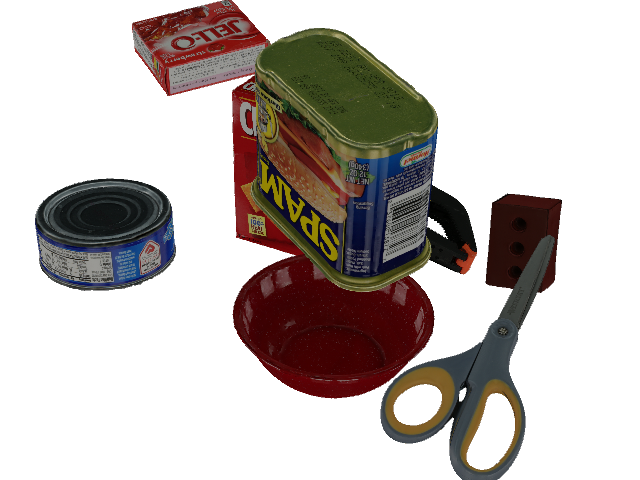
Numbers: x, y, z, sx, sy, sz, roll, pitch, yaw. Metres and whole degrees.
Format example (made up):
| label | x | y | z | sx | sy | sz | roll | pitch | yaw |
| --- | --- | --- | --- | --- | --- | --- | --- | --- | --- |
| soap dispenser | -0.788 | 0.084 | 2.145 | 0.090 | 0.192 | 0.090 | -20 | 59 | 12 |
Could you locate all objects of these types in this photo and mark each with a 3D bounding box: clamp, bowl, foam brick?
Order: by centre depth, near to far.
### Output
| label | x | y | z | sx | sy | sz | roll | pitch | yaw |
| --- | --- | --- | --- | --- | --- | --- | --- | --- | --- |
| bowl | 0.010 | 0.077 | 0.869 | 0.162 | 0.055 | 0.162 | 0 | 36 | 0 |
| foam brick | 0.181 | 0.002 | 0.950 | 0.053 | 0.078 | 0.051 | 8 | 16 | 24 |
| clamp | 0.087 | -0.042 | 1.159 | 0.164 | 0.210 | 0.036 | -15 | -37 | -29 |

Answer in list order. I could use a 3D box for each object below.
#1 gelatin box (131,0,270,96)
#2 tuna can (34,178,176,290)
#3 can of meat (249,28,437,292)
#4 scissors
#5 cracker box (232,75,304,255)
| label | x | y | z | sx | sy | sz | roll | pitch | yaw |
| --- | --- | --- | --- | --- | --- | --- | --- | --- | --- |
| gelatin box | -0.094 | -0.153 | 0.837 | 0.089 | 0.030 | 0.073 | -19 | 46 | -20 |
| tuna can | -0.134 | -0.006 | 0.669 | 0.086 | 0.034 | 0.086 | 0 | 31 | 0 |
| can of meat | 0.010 | -0.040 | 0.507 | 0.057 | 0.084 | 0.102 | -24 | 49 | -25 |
| scissors | 0.096 | 0.065 | 0.682 | 0.096 | 0.201 | 0.016 | 6 | -43 | 10 |
| cracker box | -0.026 | -0.085 | 1.336 | 0.164 | 0.214 | 0.072 | 17 | 36 | 24 |
